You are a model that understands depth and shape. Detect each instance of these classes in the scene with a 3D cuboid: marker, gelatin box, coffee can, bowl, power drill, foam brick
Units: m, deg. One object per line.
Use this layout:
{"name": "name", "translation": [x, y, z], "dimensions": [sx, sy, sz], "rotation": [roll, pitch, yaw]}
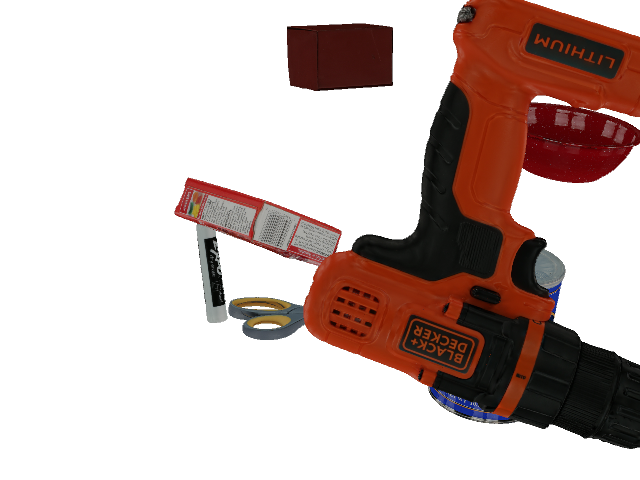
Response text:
{"name": "marker", "translation": [-0.102, 0.015, 0.977], "dimensions": [0.020, 0.121, 0.020], "rotation": [-6, 11, 1]}
{"name": "gelatin box", "translation": [-0.040, -0.011, 0.711], "dimensions": [0.073, 0.030, 0.089], "rotation": [19, -1, 38]}
{"name": "coffee can", "translation": [0.158, 0.080, 0.972], "dimensions": [0.103, 0.140, 0.103], "rotation": [6, 23, -3]}
{"name": "bowl", "translation": [0.268, -0.105, 1.178], "dimensions": [0.162, 0.055, 0.162], "rotation": [6, 23, -3]}
{"name": "power drill", "translation": [0.103, -0.008, 0.503], "dimensions": [0.184, 0.188, 0.057], "rotation": [20, 6, 2]}
{"name": "foam brick", "translation": [0.017, -0.158, 0.914], "dimensions": [0.078, 0.051, 0.053], "rotation": [-8, 18, -28]}

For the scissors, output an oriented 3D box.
{"name": "scissors", "translation": [-0.004, 0.089, 1.193], "dimensions": [0.201, 0.016, 0.096], "rotation": [4, 22, 0]}
